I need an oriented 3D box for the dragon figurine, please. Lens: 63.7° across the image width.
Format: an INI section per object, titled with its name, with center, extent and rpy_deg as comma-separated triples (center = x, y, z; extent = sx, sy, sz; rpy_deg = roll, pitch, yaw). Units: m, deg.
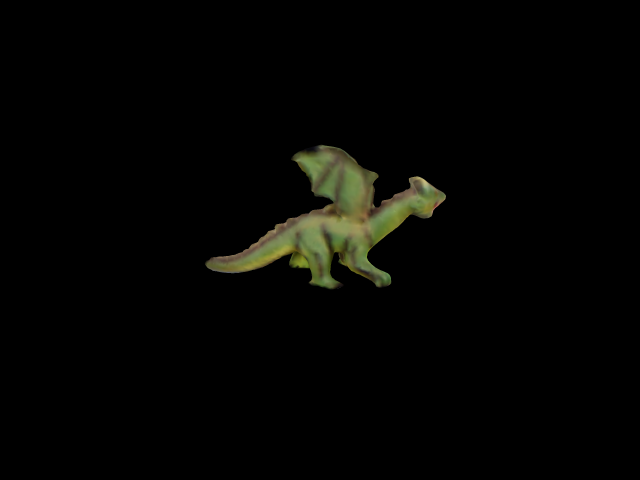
[dragon figurine]
center = 0.003, -0.043, 0.850
extent = 0.410, 0.238, 0.124
rpy_deg = 0, 25, 0
